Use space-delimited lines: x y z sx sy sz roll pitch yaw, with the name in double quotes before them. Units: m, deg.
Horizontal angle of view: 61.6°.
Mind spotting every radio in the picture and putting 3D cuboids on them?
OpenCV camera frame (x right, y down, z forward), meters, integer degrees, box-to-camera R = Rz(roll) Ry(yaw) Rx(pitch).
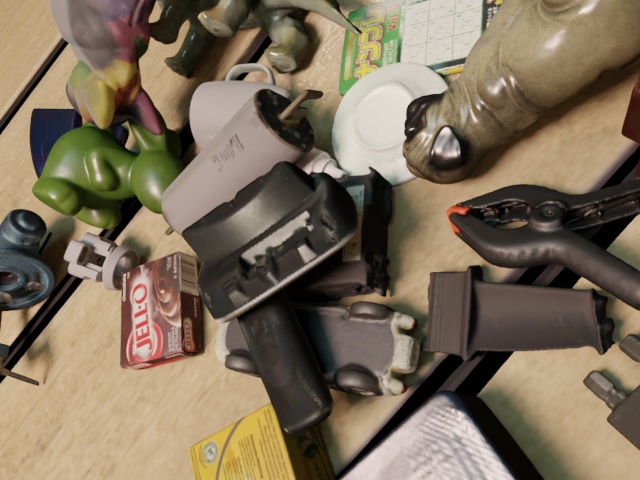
"radio" 0.112 0.226 0.343 0.131 0.073 0.230 -42 54 12

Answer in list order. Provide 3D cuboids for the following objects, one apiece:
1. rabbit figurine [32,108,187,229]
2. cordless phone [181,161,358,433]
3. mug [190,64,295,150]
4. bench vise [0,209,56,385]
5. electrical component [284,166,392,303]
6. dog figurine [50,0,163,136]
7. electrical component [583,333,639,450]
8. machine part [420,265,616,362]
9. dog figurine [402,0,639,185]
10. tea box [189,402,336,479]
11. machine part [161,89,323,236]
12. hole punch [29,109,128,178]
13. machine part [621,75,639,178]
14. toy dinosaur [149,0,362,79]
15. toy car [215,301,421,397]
"rabbit figurine" -0.226 -0.081 0.661 0.170 0.121 0.159 12 70 16
"cordless phone" -0.016 0.045 0.427 0.146 0.088 0.184 -33 69 15
"mug" -0.075 -0.146 0.601 0.107 0.080 0.109 5 68 21
"bench vise" -0.432 0.081 0.699 0.224 0.128 0.241 -35 51 14
"electrical component" -0.001 -0.002 0.507 0.134 0.058 0.115 -5 67 30
"dog figurine" -0.213 -0.224 0.571 0.192 0.108 0.219 -20 84 32
"electrical component" 0.225 0.110 0.348 0.063 0.021 0.094 -47 54 6
"machine part" 0.146 0.057 0.409 0.139 0.039 0.084 1 67 33
"dog figurine" 0.155 -0.117 0.404 0.121 0.172 0.190 33 93 -8
"tea box" -0.034 0.229 0.430 0.098 0.068 0.170 -31 57 17
"machine part" -0.087 -0.071 0.548 0.243 0.079 0.079 -37 56 33
"hole punch" -0.347 -0.123 0.747 0.142 0.092 0.115 9 80 30
"machine part" 0.296 -0.086 0.341 0.179 0.056 0.179 -11 58 17
"toy dinosaur" -0.099 -0.306 0.656 0.405 0.131 0.192 12 78 28
"toy car" -0.008 0.092 0.477 0.202 0.056 0.073 0 65 30
